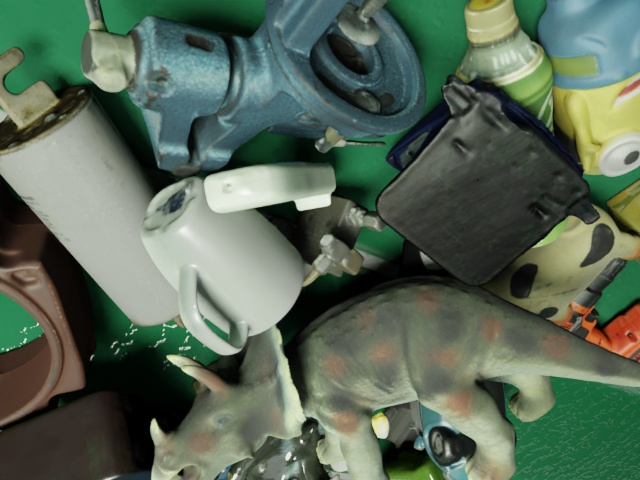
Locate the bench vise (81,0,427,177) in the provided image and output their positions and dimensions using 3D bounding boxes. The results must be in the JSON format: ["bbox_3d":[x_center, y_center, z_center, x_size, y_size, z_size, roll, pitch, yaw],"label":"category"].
[{"bbox_3d":[-0.006,-0.123,0.303,0.223,0.129,0.240,11,151,-33],"label":"bench vise"}]

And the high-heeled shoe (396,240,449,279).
[{"bbox_3d":[0.044,0.045,0.522,0.145,0.086,0.248,13,106,10],"label":"high-heeled shoe"}]

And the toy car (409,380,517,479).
[{"bbox_3d":[0.150,0.187,0.615,0.109,0.161,0.103,4,166,-31],"label":"toy car"}]

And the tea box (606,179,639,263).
[{"bbox_3d":[0.398,-0.044,0.550,0.169,0.068,0.098,-39,127,11],"label":"tea box"}]

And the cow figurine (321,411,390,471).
[{"bbox_3d":[0.027,0.200,0.617,0.098,0.068,0.167,-1,126,-10],"label":"cow figurine"}]

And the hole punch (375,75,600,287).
[{"bbox_3d":[0.114,-0.047,0.394,0.142,0.092,0.116,39,120,-10],"label":"hole punch"}]

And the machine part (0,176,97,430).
[{"bbox_3d":[-0.285,0.060,0.397,0.201,0.087,0.201,-7,126,-12],"label":"machine part"}]

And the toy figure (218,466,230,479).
[{"bbox_3d":[-0.092,0.239,0.611,0.154,0.058,0.064,-26,124,1],"label":"toy figure"}]

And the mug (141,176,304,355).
[{"bbox_3d":[-0.074,0.017,0.370,0.081,0.109,0.107,-14,135,29],"label":"mug"}]

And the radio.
[{"bbox_3d":[-0.190,0.208,0.494,0.131,0.073,0.229,-24,155,-1],"label":"radio"}]

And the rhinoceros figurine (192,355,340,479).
[{"bbox_3d":[-0.052,0.193,0.547,0.112,0.073,0.190,-31,98,-15],"label":"rhinoceros figurine"}]

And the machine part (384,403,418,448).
[{"bbox_3d":[0.136,0.234,0.694,0.139,0.039,0.084,10,117,-22],"label":"machine part"}]

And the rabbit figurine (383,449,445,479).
[{"bbox_3d":[0.129,0.330,0.698,0.159,0.121,0.170,-25,166,31],"label":"rabbit figurine"}]

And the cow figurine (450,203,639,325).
[{"bbox_3d":[0.210,0.040,0.543,0.127,0.086,0.195,20,120,-36],"label":"cow figurine"}]

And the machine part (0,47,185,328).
[{"bbox_3d":[-0.151,-0.017,0.387,0.079,0.079,0.242,-24,130,0],"label":"machine part"}]

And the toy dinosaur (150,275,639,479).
[{"bbox_3d":[0.067,0.097,0.434,0.405,0.131,0.192,-21,106,7],"label":"toy dinosaur"}]

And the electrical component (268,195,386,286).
[{"bbox_3d":[-0.001,-0.002,0.439,0.045,0.102,0.078,23,94,-39],"label":"electrical component"}]

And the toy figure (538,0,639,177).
[{"bbox_3d":[0.218,-0.132,0.420,0.082,0.089,0.180,-22,121,15],"label":"toy figure"}]
